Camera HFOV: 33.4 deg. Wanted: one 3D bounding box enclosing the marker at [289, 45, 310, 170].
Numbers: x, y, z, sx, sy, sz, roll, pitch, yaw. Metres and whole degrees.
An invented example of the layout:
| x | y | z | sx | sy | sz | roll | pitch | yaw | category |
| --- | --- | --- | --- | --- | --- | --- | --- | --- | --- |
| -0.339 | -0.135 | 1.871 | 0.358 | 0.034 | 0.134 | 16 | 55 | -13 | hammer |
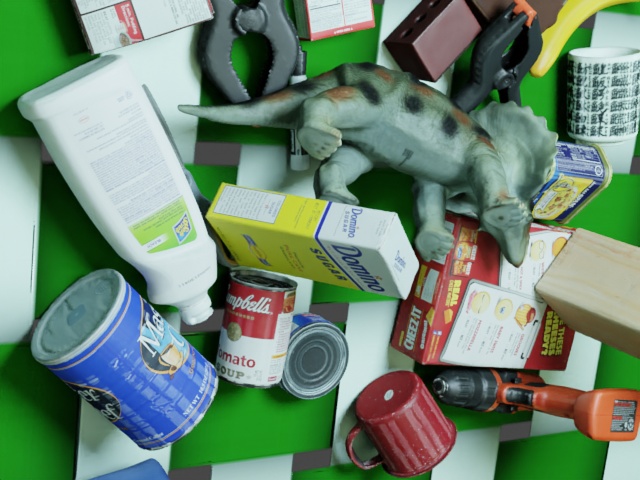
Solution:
| x | y | z | sx | sy | sz | roll | pitch | yaw | category |
| --- | --- | --- | --- | --- | --- | --- | --- | --- | --- |
| -0.021 | -0.129 | 1.039 | 0.020 | 0.020 | 0.121 | -10 | 109 | -28 | marker |

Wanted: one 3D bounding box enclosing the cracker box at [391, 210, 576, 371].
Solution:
| x | y | z | sx | sy | sz | roll | pitch | yaw | category |
| --- | --- | --- | --- | --- | --- | --- | --- | --- | --- |
| 0.196 | 0.057 | 1.191 | 0.213 | 0.072 | 0.164 | 6 | 101 | -33 | cracker box |

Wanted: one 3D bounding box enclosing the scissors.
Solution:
| x | y | z | sx | sy | sz | roll | pitch | yaw | category |
| --- | --- | --- | --- | --- | --- | --- | --- | --- | --- |
| -0.139 | -0.038 | 0.995 | 0.096 | 0.016 | 0.201 | -44 | 121 | -13 | scissors |

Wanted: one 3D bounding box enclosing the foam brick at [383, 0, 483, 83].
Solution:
| x | y | z | sx | sy | sz | roll | pitch | yaw | category |
| --- | --- | --- | --- | --- | --- | --- | --- | --- | --- |
| 0.114 | -0.206 | 1.078 | 0.078 | 0.053 | 0.051 | -48 | 122 | -13 | foam brick |

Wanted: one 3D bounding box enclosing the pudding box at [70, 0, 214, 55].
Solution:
| x | y | z | sx | sy | sz | roll | pitch | yaw | category |
| --- | --- | --- | --- | --- | --- | --- | --- | --- | --- |
| -0.156 | -0.216 | 0.904 | 0.113 | 0.039 | 0.090 | -20 | 113 | -8 | pudding box |

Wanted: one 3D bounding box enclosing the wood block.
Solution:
| x | y | z | sx | sy | sz | roll | pitch | yaw | category |
| --- | --- | --- | --- | --- | --- | --- | --- | --- | --- |
| 0.340 | 0.070 | 1.115 | 0.090 | 0.206 | 0.090 | -53 | 125 | -8 | wood block |

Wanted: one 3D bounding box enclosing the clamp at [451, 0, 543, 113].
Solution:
| x | y | z | sx | sy | sz | roll | pitch | yaw | category |
| --- | --- | --- | --- | --- | --- | --- | --- | --- | --- |
| 0.191 | -0.170 | 1.110 | 0.120 | 0.039 | 0.172 | -8 | 140 | -38 | clamp |

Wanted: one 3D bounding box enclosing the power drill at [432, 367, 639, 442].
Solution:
| x | y | z | sx | sy | sz | roll | pitch | yaw | category |
| --- | --- | --- | --- | --- | --- | --- | --- | --- | --- |
| 0.240 | 0.175 | 1.172 | 0.184 | 0.188 | 0.057 | 8 | 90 | -43 | power drill |

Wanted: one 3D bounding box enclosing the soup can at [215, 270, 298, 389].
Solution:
| x | y | z | sx | sy | sz | roll | pitch | yaw | category |
| --- | --- | --- | --- | --- | --- | --- | --- | --- | --- |
| -0.063 | 0.086 | 1.044 | 0.068 | 0.069 | 0.102 | 4 | 102 | -32 | soup can |

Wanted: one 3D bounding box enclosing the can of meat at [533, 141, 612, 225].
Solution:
| x | y | z | sx | sy | sz | roll | pitch | yaw | category |
| --- | --- | --- | --- | --- | --- | --- | --- | --- | --- |
| 0.255 | -0.065 | 1.178 | 0.083 | 0.057 | 0.102 | 5 | 144 | -29 | can of meat |

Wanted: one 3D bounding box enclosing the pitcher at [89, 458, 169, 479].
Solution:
| x | y | z | sx | sy | sz | roll | pitch | yaw | category |
| --- | --- | --- | --- | --- | --- | --- | --- | --- | --- |
| -0.242 | 0.285 | 0.953 | 0.242 | 0.145 | 0.149 | -11 | 110 | -25 | pitcher |

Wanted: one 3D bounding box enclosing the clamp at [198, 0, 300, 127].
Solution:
| x | y | z | sx | sy | sz | roll | pitch | yaw | category |
| --- | --- | --- | --- | --- | --- | --- | --- | --- | --- |
| -0.077 | -0.207 | 0.967 | 0.164 | 0.036 | 0.210 | -3 | 111 | -15 | clamp |

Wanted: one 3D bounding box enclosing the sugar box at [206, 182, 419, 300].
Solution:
| x | y | z | sx | sy | sz | roll | pitch | yaw | category |
| --- | --- | --- | --- | --- | --- | --- | --- | --- | --- |
| -0.007 | 0.001 | 0.965 | 0.048 | 0.176 | 0.093 | -65 | 150 | -23 | sugar box |

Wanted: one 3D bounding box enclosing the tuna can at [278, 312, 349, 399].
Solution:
| x | y | z | sx | sy | sz | roll | pitch | yaw | category |
| --- | --- | --- | --- | --- | --- | --- | --- | --- | --- |
| -0.013 | 0.121 | 1.105 | 0.086 | 0.034 | 0.086 | -8 | 107 | -29 | tuna can |

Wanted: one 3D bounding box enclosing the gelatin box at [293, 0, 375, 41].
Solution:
| x | y | z | sx | sy | sz | roll | pitch | yaw | category |
| --- | --- | --- | --- | --- | --- | --- | --- | --- | --- |
| 0.010 | -0.241 | 1.019 | 0.073 | 0.030 | 0.089 | -18 | 111 | -25 | gelatin box |

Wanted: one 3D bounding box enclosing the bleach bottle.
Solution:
| x | y | z | sx | sy | sz | roll | pitch | yaw | category |
| --- | --- | --- | --- | --- | --- | --- | --- | --- | --- |
| -0.164 | -0.031 | 0.943 | 0.102 | 0.068 | 0.251 | -30 | 114 | -18 | bleach bottle |

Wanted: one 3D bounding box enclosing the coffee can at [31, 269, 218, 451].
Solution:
| x | y | z | sx | sy | sz | roll | pitch | yaw | category |
| --- | --- | --- | --- | --- | --- | --- | --- | --- | --- |
| -0.174 | 0.109 | 0.963 | 0.102 | 0.103 | 0.140 | -47 | 122 | -11 | coffee can |

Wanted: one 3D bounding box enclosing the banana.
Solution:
| x | y | z | sx | sy | sz | roll | pitch | yaw | category |
| --- | --- | --- | --- | --- | --- | --- | --- | --- | --- |
| 0.292 | -0.248 | 1.169 | 0.197 | 0.070 | 0.037 | -31 | 158 | -15 | banana |

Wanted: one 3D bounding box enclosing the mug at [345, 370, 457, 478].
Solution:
| x | y | z | sx | sy | sz | roll | pitch | yaw | category |
| --- | --- | --- | --- | --- | --- | --- | --- | --- | --- |
| 0.080 | 0.202 | 1.155 | 0.117 | 0.093 | 0.081 | -32 | 114 | -1 | mug |
